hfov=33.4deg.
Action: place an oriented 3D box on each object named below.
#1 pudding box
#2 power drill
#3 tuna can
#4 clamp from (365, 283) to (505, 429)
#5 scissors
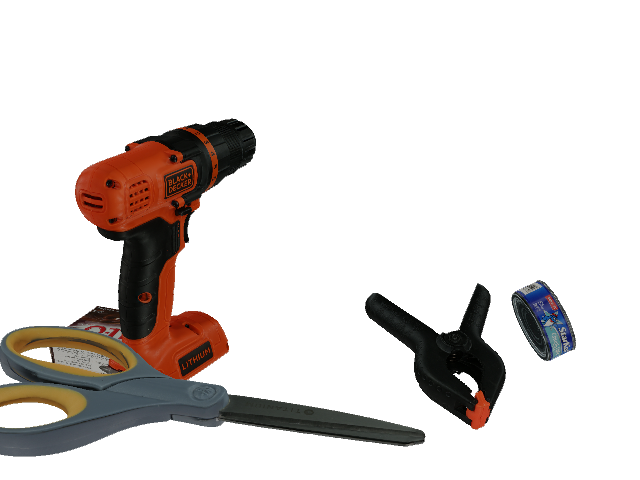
[{"bbox_3d":[-0.208,0.107,1.100,0.114,0.039,0.089,5,21,22],"label":"pudding box"},{"bbox_3d":[-0.109,0.008,0.814,0.057,0.188,0.184,12,24,30],"label":"power drill"},{"bbox_3d":[0.246,0.089,1.181,0.033,0.086,0.086,-25,2,-5],"label":"tuna can"},{"bbox_3d":[0.124,0.095,0.953,0.120,0.039,0.171,-15,42,-15],"label":"clamp"},{"bbox_3d":[-0.066,0.077,0.455,0.202,0.016,0.096,14,29,24],"label":"scissors"}]
